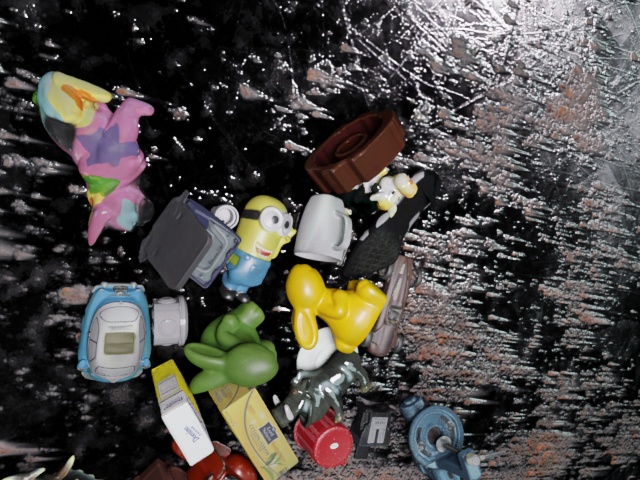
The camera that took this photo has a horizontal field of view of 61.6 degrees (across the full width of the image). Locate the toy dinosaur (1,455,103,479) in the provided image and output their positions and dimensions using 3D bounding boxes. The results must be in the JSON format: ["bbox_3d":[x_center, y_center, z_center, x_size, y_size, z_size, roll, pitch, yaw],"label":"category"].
[{"bbox_3d":[-0.364,0.506,0.794,0.192,0.131,0.404,-25,95,-13],"label":"toy dinosaur"}]

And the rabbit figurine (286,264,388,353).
[{"bbox_3d":[0.009,0.115,0.965,0.173,0.122,0.162,34,91,-11],"label":"rabbit figurine"}]

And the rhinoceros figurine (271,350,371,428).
[{"bbox_3d":[0.001,0.269,0.965,0.190,0.073,0.112,-36,112,-16],"label":"rhinoceros figurine"}]

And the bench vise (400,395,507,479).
[{"bbox_3d":[0.243,0.418,1.043,0.129,0.240,0.223,-14,88,-19],"label":"bench vise"}]

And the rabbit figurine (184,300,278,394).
[{"bbox_3d":[-0.136,0.177,0.857,0.159,0.170,0.121,-11,102,-24],"label":"rabbit figurine"}]

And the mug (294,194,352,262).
[{"bbox_3d":[0.010,-0.022,0.895,0.081,0.110,0.107,14,77,-34],"label":"mug"}]

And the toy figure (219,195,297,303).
[{"bbox_3d":[-0.115,0.012,0.893,0.180,0.089,0.082,-62,158,5],"label":"toy figure"}]

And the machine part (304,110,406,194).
[{"bbox_3d":[0.060,-0.148,0.906,0.179,0.179,0.056,-45,116,-13],"label":"machine part"}]

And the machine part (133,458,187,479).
[{"bbox_3d":[-0.205,0.453,0.848,0.087,0.201,0.201,-47,113,-14],"label":"machine part"}]

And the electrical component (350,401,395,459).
[{"bbox_3d":[0.098,0.384,1.066,0.075,0.048,0.119,14,90,-25],"label":"electrical component"}]

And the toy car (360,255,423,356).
[{"bbox_3d":[0.141,0.129,1.047,0.089,0.053,0.202,18,91,-23],"label":"toy car"}]

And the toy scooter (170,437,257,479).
[{"bbox_3d":[-0.167,0.388,0.894,0.183,0.135,0.075,44,77,-25],"label":"toy scooter"}]

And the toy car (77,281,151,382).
[{"bbox_3d":[-0.305,0.148,0.813,0.109,0.103,0.161,6,97,-27],"label":"toy car"}]

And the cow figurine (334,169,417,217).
[{"bbox_3d":[0.088,-0.079,0.926,0.068,0.167,0.098,41,78,-30],"label":"cow figurine"}]

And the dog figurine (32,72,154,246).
[{"bbox_3d":[-0.322,-0.107,0.767,0.191,0.109,0.219,15,94,-27],"label":"dog figurine"}]

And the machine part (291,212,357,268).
[{"bbox_3d":[-0.002,-0.003,0.968,0.139,0.039,0.084,27,91,-27],"label":"machine part"}]

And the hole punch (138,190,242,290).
[{"bbox_3d":[-0.200,0.007,0.836,0.142,0.116,0.092,-53,154,17],"label":"hole punch"}]

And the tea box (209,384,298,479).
[{"bbox_3d":[-0.116,0.321,0.929,0.068,0.098,0.169,-31,108,-18],"label":"tea box"}]

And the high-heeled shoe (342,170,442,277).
[{"bbox_3d":[0.130,-0.039,1.025,0.249,0.145,0.086,-36,118,14],"label":"high-heeled shoe"}]
